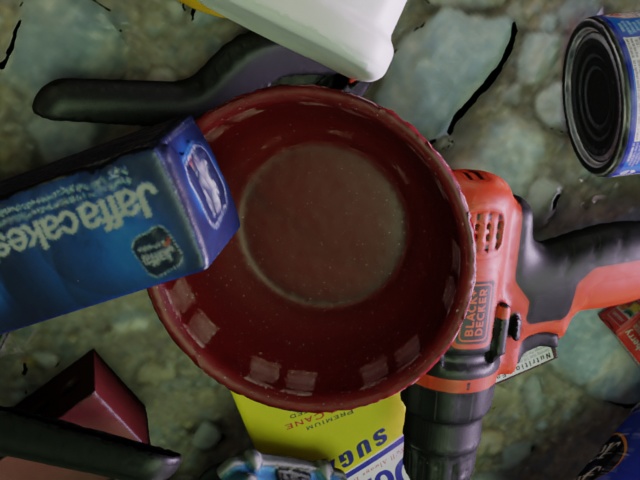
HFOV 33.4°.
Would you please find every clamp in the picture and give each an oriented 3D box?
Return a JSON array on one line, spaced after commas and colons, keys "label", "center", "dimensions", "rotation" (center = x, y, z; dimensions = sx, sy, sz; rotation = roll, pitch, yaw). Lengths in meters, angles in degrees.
[{"label": "clamp", "center": [-0.048, -0.050, 0.553], "dimensions": [0.171, 0.039, 0.120], "rotation": [-18, 131, -6]}, {"label": "clamp", "center": [-0.185, 0.071, 0.553], "dimensions": [0.210, 0.036, 0.164], "rotation": [-20, 76, 12]}]

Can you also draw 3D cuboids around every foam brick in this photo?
[{"label": "foam brick", "center": [-0.140, 0.110, 0.591], "dimensions": [0.078, 0.053, 0.051], "rotation": [-36, 115, 3]}]

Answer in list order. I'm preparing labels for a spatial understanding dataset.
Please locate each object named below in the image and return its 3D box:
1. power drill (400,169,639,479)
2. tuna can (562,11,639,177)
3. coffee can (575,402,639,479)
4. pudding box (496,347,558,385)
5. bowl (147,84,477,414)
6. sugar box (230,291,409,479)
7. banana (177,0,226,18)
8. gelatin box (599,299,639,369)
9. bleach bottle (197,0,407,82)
[{"label": "power drill", "center": [0.135, 0.051, 0.581], "dimensions": [0.187, 0.057, 0.184], "rotation": [-2, 111, -17]}, {"label": "tuna can", "center": [0.157, -0.076, 0.559], "dimensions": [0.033, 0.086, 0.086], "rotation": [-7, 113, -7]}, {"label": "coffee can", "center": [0.191, 0.174, 0.628], "dimensions": [0.140, 0.103, 0.103], "rotation": [-39, 119, -28]}, {"label": "pudding box", "center": [0.078, 0.035, 0.614], "dimensions": [0.090, 0.039, 0.113], "rotation": [-23, 117, -5]}, {"label": "bowl", "center": [-0.003, 0.001, 0.522], "dimensions": [0.162, 0.055, 0.162], "rotation": [3, 107, 10]}, {"label": "sugar box", "center": [0.003, 0.097, 0.619], "dimensions": [0.093, 0.048, 0.176], "rotation": [-22, 113, -2]}, {"label": "banana", "center": [0.016, -0.148, 0.529], "dimensions": [0.198, 0.037, 0.069], "rotation": [-27, 98, -1]}, {"label": "gelatin box", "center": [0.227, 0.058, 0.658], "dimensions": [0.073, 0.030, 0.089], "rotation": [-40, 114, 6]}, {"label": "bleach bottle", "center": [0.035, -0.205, 0.474], "dimensions": [0.102, 0.068, 0.251], "rotation": [25, 91, -6]}]
